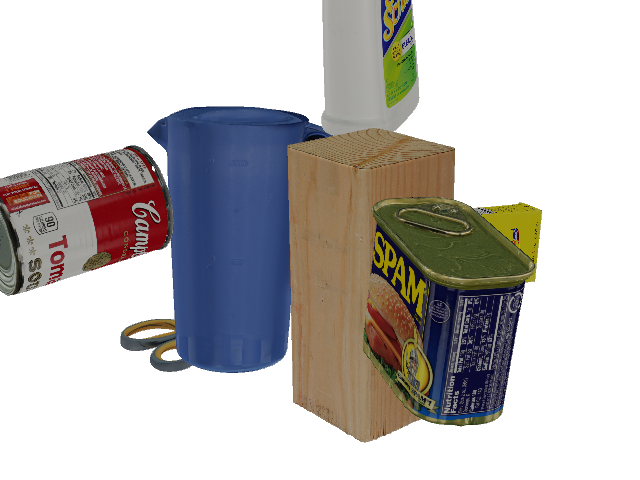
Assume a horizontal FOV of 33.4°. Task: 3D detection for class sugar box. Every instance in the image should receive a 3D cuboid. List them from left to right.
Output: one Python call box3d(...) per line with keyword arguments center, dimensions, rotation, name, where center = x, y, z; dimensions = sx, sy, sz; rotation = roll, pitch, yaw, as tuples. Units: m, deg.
box3d(center=(0.177, 0.010, 1.255), dimensions=(0.175, 0.093, 0.048), rotation=(-7, 17, -30), name="sugar box")

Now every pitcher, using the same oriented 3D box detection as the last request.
box3d(center=(-0.071, -0.004, 1.006), dimensions=(0.144, 0.243, 0.149), rotation=(-10, 18, -39), name="pitcher")

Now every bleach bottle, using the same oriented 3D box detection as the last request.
box3d(center=(0.036, -0.216, 0.879), dimensions=(0.068, 0.251, 0.102), rotation=(11, 35, 26), name="bleach bottle")

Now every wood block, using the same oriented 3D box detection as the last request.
box3d(center=(0.038, 0.030, 0.795), dimensions=(0.090, 0.206, 0.090), rotation=(-15, 24, -37), name="wood block")

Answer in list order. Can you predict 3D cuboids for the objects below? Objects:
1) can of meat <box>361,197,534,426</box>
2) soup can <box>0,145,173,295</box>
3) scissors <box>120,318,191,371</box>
box3d(center=(0.061, 0.035, 0.548), dimensions=(0.057, 0.084, 0.102), rotation=(-3, 25, -18), name="can of meat")
box3d(center=(-0.149, -0.013, 0.642), dimensions=(0.102, 0.068, 0.069), rotation=(-19, 11, -34), name="soup can")
box3d(center=(-0.112, 0.101, 1.149), dimensions=(0.201, 0.016, 0.096), rotation=(-7, 31, -24), name="scissors")
